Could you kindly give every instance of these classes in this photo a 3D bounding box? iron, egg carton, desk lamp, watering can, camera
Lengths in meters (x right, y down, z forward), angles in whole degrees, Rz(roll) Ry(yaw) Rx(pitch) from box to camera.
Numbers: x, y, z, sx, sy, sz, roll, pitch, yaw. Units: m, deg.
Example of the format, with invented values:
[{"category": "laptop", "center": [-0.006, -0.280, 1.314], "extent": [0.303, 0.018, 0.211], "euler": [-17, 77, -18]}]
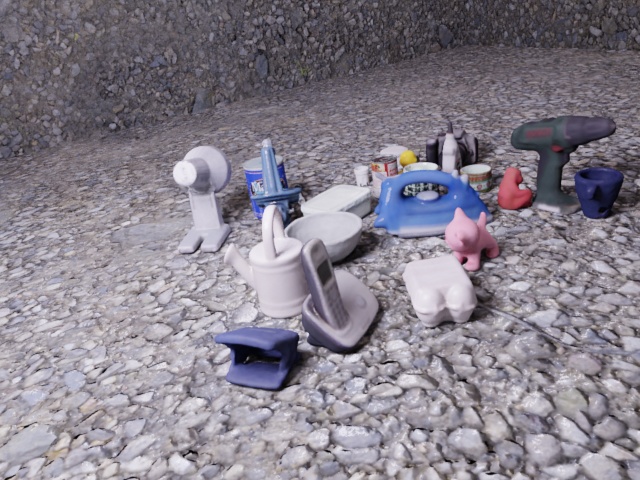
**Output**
[{"category": "iron", "center": [0.241, -0.093, 1.239], "extent": [0.258, 0.142, 0.118], "euler": [-6, 25, 8]}, {"category": "egg carton", "center": [0.200, 0.082, 0.961], "extent": [0.107, 0.069, 0.150], "euler": [-9, 25, 0]}, {"category": "desk lamp", "center": [-0.280, -0.105, 1.364], "extent": [0.117, 0.214, 0.203], "euler": [-5, 25, 9]}, {"category": "watering can", "center": [-0.082, 0.034, 1.016], "extent": [0.173, 0.194, 0.100], "euler": [-13, 25, -8]}, {"category": "camera", "center": [0.355, -0.247, 1.581], "extent": [0.142, 0.101, 0.137], "euler": [3, 27, 25]}]

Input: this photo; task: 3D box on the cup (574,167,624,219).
[{"category": "cup", "center": [0.563, -0.087, 1.166], "extent": [0.091, 0.095, 0.118], "euler": [9, 30, 34]}]

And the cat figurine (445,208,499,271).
[{"category": "cat figurine", "center": [0.279, -0.009, 1.071], "extent": [0.067, 0.118, 0.128], "euler": [16, 35, 43]}]

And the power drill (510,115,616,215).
[{"category": "power drill", "center": [0.513, -0.167, 1.220], "extent": [0.076, 0.209, 0.228], "euler": [-25, 29, -30]}]

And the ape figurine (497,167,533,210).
[{"category": "ape figurine", "center": [0.434, -0.119, 1.285], "extent": [0.076, 0.092, 0.077], "euler": [-11, 25, -4]}]

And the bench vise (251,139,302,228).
[{"category": "bench vise", "center": [-0.093, -0.111, 1.302], "extent": [0.121, 0.220, 0.207], "euler": [-16, 25, -14]}]

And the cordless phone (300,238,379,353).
[{"category": "cordless phone", "center": [0.025, 0.069, 0.911], "extent": [0.094, 0.185, 0.148], "euler": [3, 27, 25]}]

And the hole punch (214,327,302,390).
[{"category": "hole punch", "center": [-0.093, 0.161, 0.870], "extent": [0.108, 0.091, 0.101], "euler": [2, 27, 23]}]

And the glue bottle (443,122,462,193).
[{"category": "glue bottle", "center": [0.325, -0.207, 1.417], "extent": [0.037, 0.173, 0.078], "euler": [4, 28, 27]}]

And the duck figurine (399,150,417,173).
[{"category": "duck figurine", "center": [0.234, -0.194, 1.527], "extent": [0.077, 0.086, 0.105], "euler": [4, 28, 28]}]

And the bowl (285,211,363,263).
[{"category": "bowl", "center": [0.011, 0.004, 1.191], "extent": [0.167, 0.075, 0.167], "euler": [-8, 25, 4]}]
